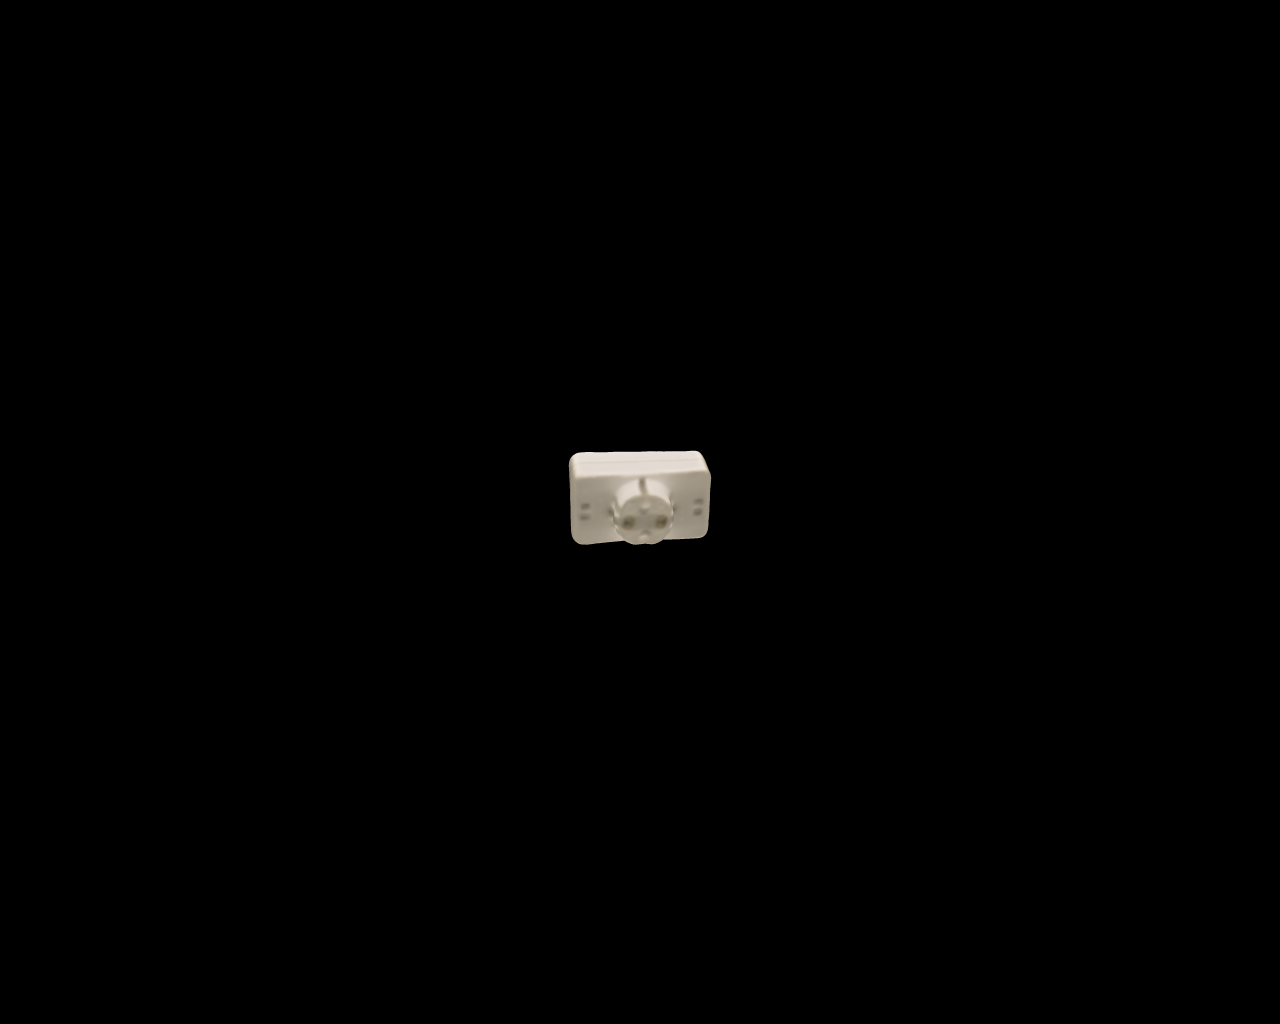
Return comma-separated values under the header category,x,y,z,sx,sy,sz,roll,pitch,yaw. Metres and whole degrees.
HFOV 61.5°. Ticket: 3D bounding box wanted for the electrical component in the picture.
category,x,y,z,sx,sy,sz,roll,pitch,yaw
electrical component,0.001,-0.003,0.650,0.083,0.047,0.076,-2,24,-5
